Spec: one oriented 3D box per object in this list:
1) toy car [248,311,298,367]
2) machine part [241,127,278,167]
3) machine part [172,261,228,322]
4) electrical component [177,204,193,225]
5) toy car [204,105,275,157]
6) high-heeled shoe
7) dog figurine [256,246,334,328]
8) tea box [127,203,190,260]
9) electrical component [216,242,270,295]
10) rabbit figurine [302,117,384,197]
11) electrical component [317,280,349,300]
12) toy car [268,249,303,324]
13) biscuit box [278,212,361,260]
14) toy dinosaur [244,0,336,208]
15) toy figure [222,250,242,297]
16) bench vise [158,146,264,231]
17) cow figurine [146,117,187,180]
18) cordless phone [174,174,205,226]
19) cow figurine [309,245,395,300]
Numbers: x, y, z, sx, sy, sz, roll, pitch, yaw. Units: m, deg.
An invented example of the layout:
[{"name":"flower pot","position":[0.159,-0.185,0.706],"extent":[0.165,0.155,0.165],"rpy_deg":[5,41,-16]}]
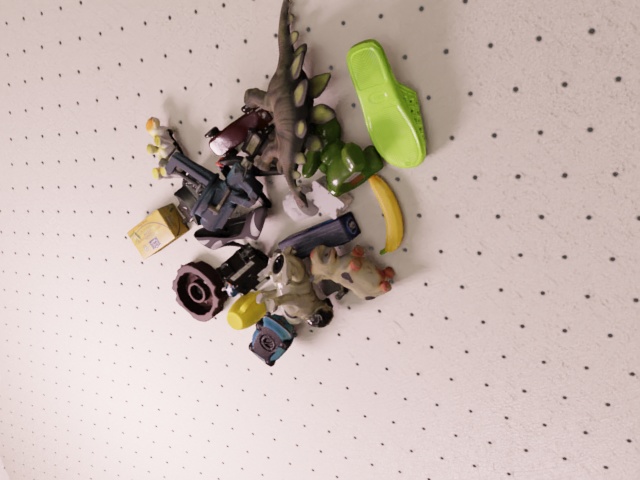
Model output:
[{"name":"toy car","position":[-0.119,0.258,1.449],"extent":[0.109,0.103,0.161],"rpy_deg":[35,127,12]},{"name":"machine part","position":[-0.117,-0.201,1.261],"extent":[0.139,0.039,0.084],"rpy_deg":[31,130,-2]},{"name":"machine part","position":[-0.348,0.146,1.562],"extent":[0.180,0.056,0.179],"rpy_deg":[12,115,26]},{"name":"electrical component","position":[-0.367,-0.085,1.491],"extent":[0.063,0.021,0.094],"rpy_deg":[48,127,4]},{"name":"toy car","position":[-0.191,-0.263,1.292],"extent":[0.202,0.053,0.089],"rpy_deg":[-26,112,35]},{"name":"high-heeled shoe","position":[-0.227,-0.041,1.361],"extent":[0.145,0.086,0.248],"rpy_deg":[18,145,-17]},{"name":"dog figurine","position":[-0.036,0.118,1.310],"extent":[0.121,0.190,0.172],"rpy_deg":[37,106,56]},{"name":"tea box","position":[-0.467,-0.024,1.548],"extent":[0.170,0.068,0.098],"rpy_deg":[-31,94,35]},{"name":"electrical component","position":[-0.185,0.079,1.388],"extent":[0.115,0.134,0.058],"rpy_deg":[-38,55,4]},{"name":"rabbit figurine","position":[0.035,-0.192,1.178],"extent":[0.159,0.121,0.170],"rpy_deg":[-43,69,42]},{"name":"electrical component","position":[0.024,0.102,1.334],"extent":[0.078,0.045,0.102],"rpy_deg":[-30,94,34]},{"name":"toy car","position":[-0.081,0.119,1.384],"extent":[0.056,0.073,0.201],"rpy_deg":[-10,106,32]},{"name":"biscuit box","position":[-0.003,-0.004,1.294],"extent":[0.203,0.059,0.062],"rpy_deg":[-20,100,35]},{"name":"toy dinosaur","position":[-0.062,-0.302,1.146],"extent":[0.199,0.105,0.471],"rpy_deg":[-11,89,46]},{"name":"toy figure","position":[-0.224,0.093,1.467],"extent":[0.064,0.058,0.154],"rpy_deg":[36,129,18]},{"name":"bench vise","position":[-0.264,-0.138,1.270],"extent":[0.240,0.129,0.223],"rpy_deg":[33,130,-9]},{"name":"cow figurine","position":[-0.398,-0.240,1.409],"extent":[0.068,0.098,0.167],"rpy_deg":[-18,83,40]},{"name":"cordless phone","position":[-0.272,-0.136,1.393],"extent":[0.184,0.089,0.146],"rpy_deg":[-37,90,25]},{"name":"cow figurine","position":[0.062,0.073,1.248],"extent":[0.195,0.085,0.127],"rpy_deg":[32,131,-18]}]
